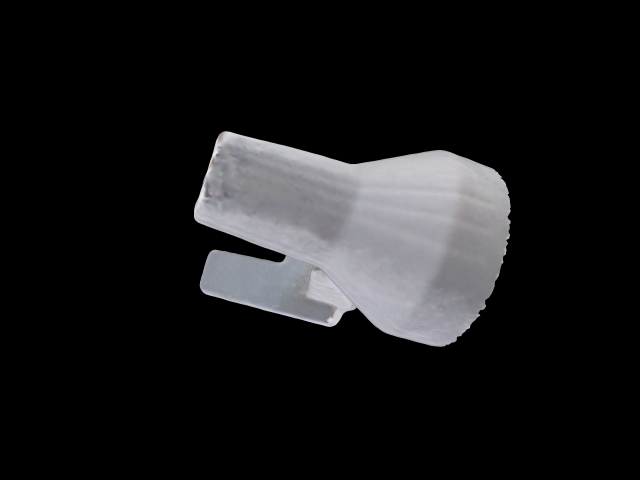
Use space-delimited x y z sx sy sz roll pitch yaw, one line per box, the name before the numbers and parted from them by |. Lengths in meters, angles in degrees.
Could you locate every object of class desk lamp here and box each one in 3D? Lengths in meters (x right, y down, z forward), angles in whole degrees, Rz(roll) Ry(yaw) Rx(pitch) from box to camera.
desk lamp | 0.004 0.001 0.400 0.203 0.213 0.118 13 74 4
